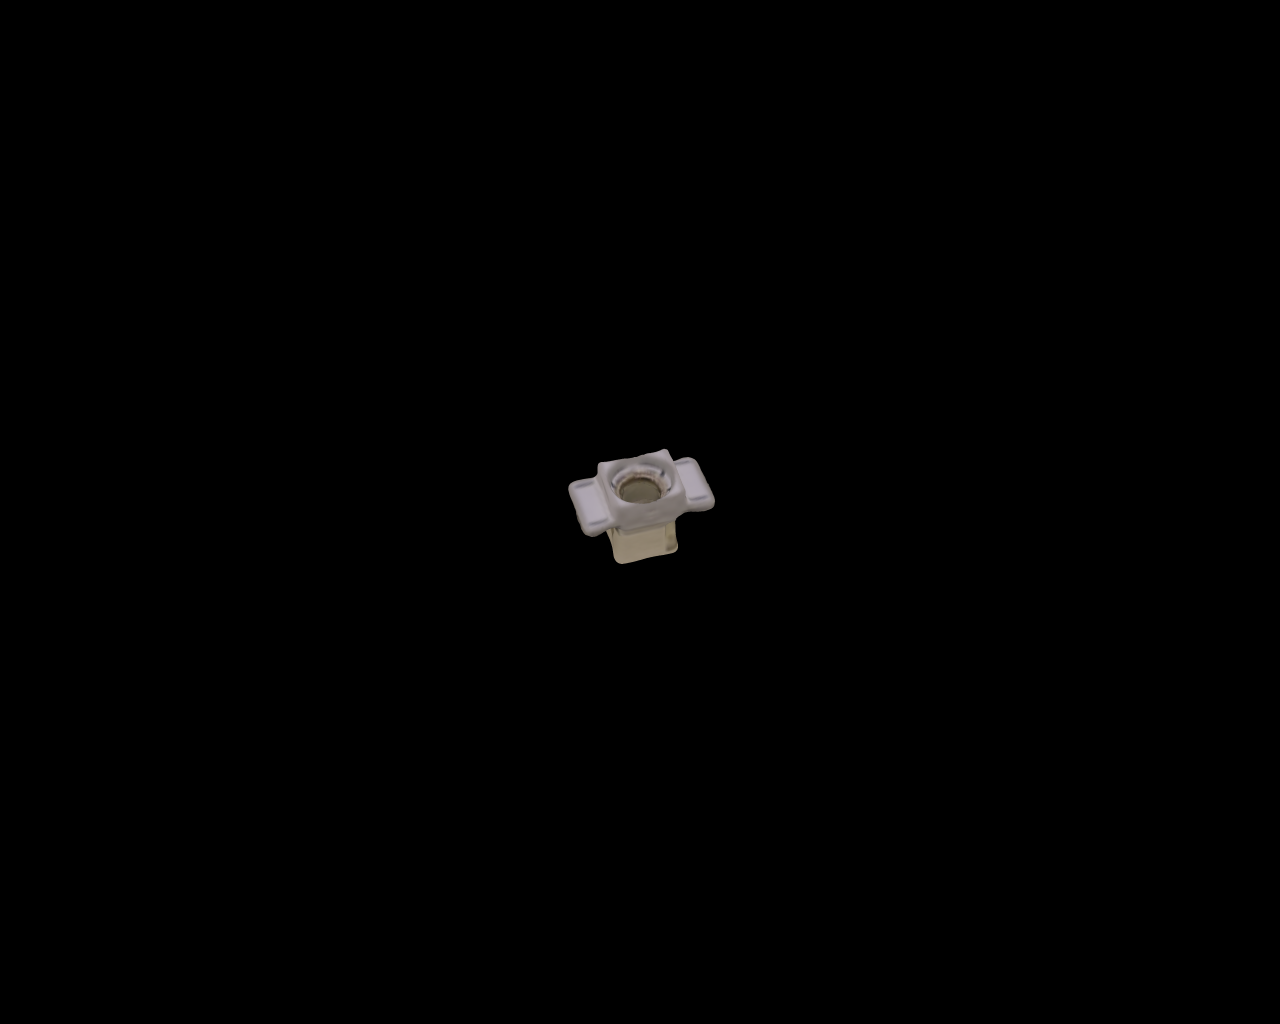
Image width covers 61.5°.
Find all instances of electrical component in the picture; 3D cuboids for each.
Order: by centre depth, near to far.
[{"bbox_3d":[0.001,-0.003,0.650,0.081,0.042,0.063,-12,-39,-10],"label":"electrical component"}]
